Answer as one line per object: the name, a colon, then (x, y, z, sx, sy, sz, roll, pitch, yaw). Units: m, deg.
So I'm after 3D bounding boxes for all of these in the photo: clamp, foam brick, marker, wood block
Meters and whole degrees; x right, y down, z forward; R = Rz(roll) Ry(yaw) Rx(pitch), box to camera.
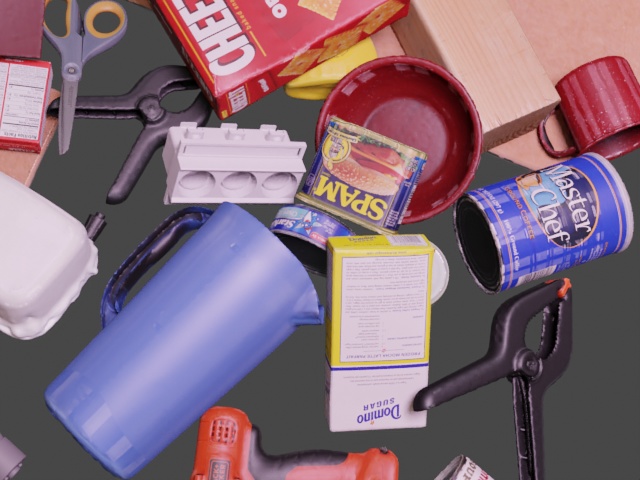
clamp: (0.179, 0.118, 1.003, 0.164, 0.036, 0.210, 34, 67, -23)
foam brick: (-0.294, -0.216, 1.019, 0.051, 0.053, 0.078, 1, 107, -26)
marker: (-0.235, 0.027, 1.001, 0.020, 0.020, 0.121, 27, 73, 0)
wood block: (0.145, -0.198, 1.077, 0.090, 0.090, 0.206, -23, 79, -12)
clamp: (-0.175, -0.126, 1.040, 0.171, 0.039, 0.120, -41, 90, -20)

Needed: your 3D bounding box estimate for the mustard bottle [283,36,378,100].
mustard bottle: (0.005, -0.240, 1.085, 0.096, 0.058, 0.191, -3, 75, -4)

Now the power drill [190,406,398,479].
power drill: (-0.027, 0.247, 0.949, 0.187, 0.057, 0.184, 7, 74, -6)

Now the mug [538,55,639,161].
mug: (0.278, -0.127, 1.084, 0.117, 0.093, 0.081, -27, 72, 22)

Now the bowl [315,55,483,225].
bowl: (0.079, -0.096, 1.040, 0.162, 0.055, 0.162, 1, 93, 12)

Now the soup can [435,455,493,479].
soup can: (0.147, 0.252, 0.965, 0.102, 0.068, 0.068, 40, 73, 3)

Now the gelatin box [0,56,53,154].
gelatin box: (-0.301, -0.131, 1.029, 0.073, 0.030, 0.089, 6, 74, -8)

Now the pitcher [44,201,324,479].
pitcher: (-0.129, 0.085, 0.951, 0.242, 0.149, 0.145, -44, 106, -13)

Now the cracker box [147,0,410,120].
cracker box: (-0.045, -0.240, 1.016, 0.213, 0.072, 0.164, -30, 78, -7)

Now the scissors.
scissors: (-0.222, -0.168, 1.032, 0.096, 0.016, 0.202, -9, 61, -19)

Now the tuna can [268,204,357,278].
tuna can: (-0.007, 0.001, 1.004, 0.086, 0.086, 0.033, 26, 72, 0)

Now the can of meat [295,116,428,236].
can of meat: (0.041, -0.059, 0.993, 0.102, 0.057, 0.084, 23, 96, 11)

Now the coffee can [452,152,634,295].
coffee can: (0.213, -0.016, 1.029, 0.140, 0.103, 0.103, -18, 78, -12)

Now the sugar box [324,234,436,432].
sugar box: (0.052, 0.085, 0.969, 0.093, 0.048, 0.176, -1, 109, -8)
